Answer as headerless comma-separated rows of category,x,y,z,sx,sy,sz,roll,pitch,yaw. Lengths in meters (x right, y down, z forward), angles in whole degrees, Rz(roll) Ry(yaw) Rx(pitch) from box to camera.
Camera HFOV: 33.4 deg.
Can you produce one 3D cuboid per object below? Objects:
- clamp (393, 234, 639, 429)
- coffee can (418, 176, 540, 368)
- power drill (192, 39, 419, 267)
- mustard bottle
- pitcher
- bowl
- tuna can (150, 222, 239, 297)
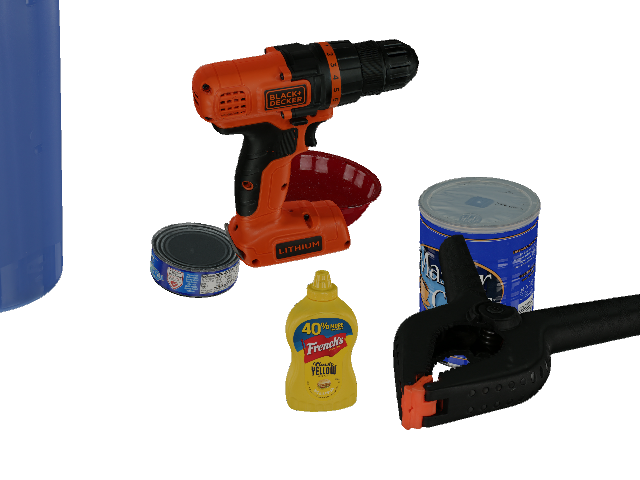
clamp,0.101,0.053,0.668,0.165,0.036,0.209,21,32,37
coffee can,0.137,0.028,0.936,0.103,0.140,0.103,-2,27,1
power drill,-0.011,-0.074,0.878,0.184,0.188,0.057,-10,37,-14
mustard bottle,0.002,0.132,1.424,0.096,0.192,0.058,-2,18,-6
pitcher,-0.232,-0.075,0.670,0.149,0.243,0.145,-3,26,-11
bowl,-0.013,-0.050,1.236,0.162,0.055,0.162,7,27,-4
tuna can,-0.120,0.019,1.021,0.086,0.034,0.086,8,30,-5
